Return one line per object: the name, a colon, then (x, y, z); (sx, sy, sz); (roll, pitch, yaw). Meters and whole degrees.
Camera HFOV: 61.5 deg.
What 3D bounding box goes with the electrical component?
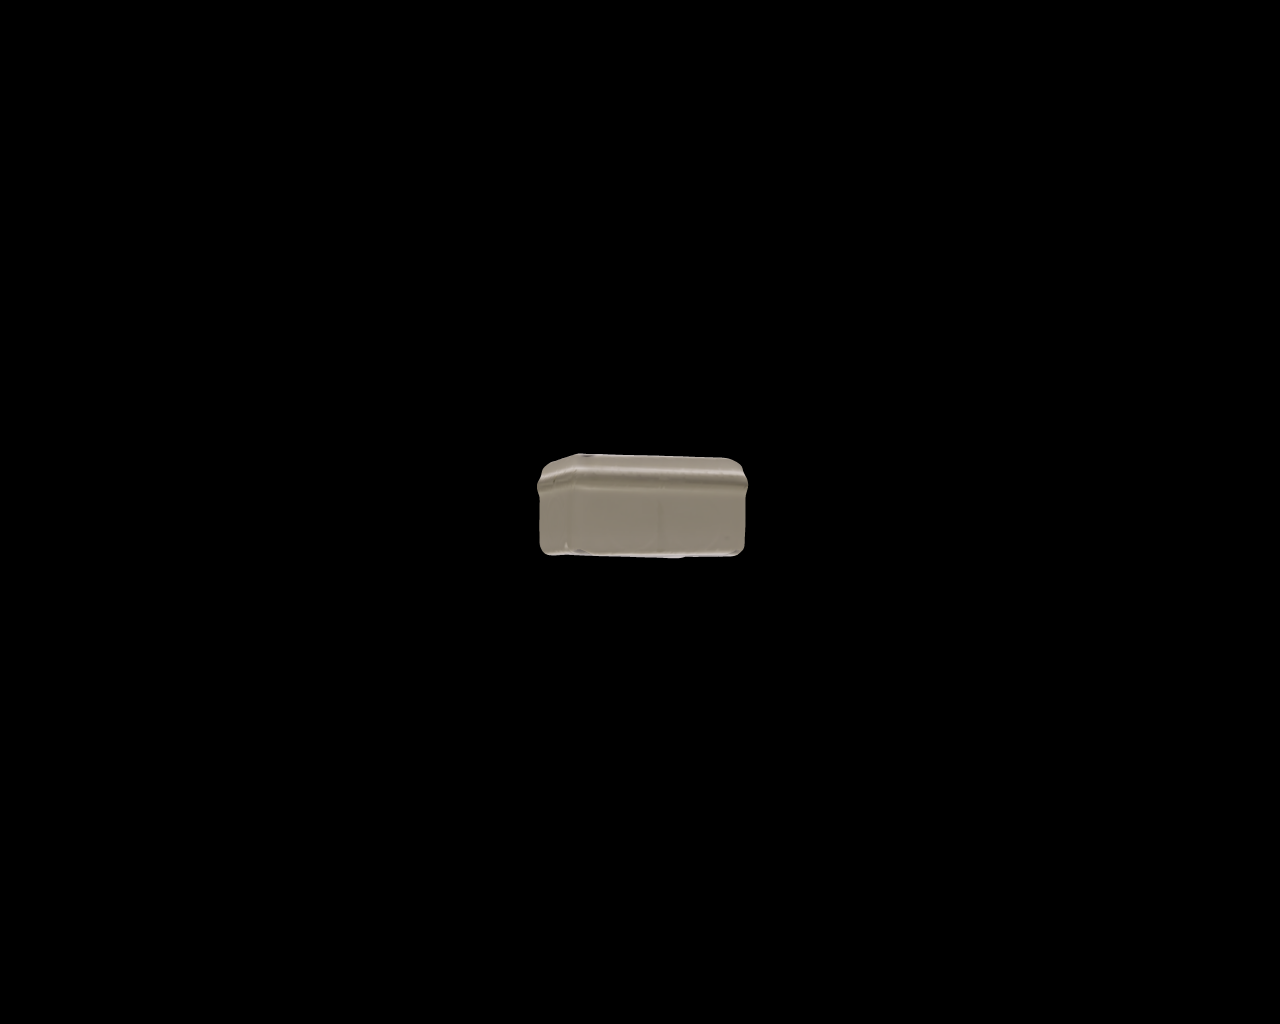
electrical component: (0.001, -0.003, 0.650); (0.113, 0.057, 0.078); (1, -3, -23)
